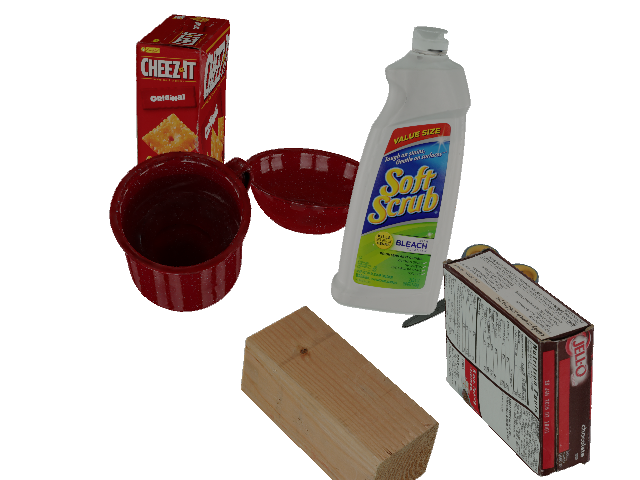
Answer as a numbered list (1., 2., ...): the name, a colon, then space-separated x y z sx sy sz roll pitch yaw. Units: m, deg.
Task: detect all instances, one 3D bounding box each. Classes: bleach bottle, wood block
1. bleach bottle: 0.073 -0.062 0.945 0.102 0.251 0.068 7 19 3
2. wood block: 0.016 0.176 1.137 0.090 0.090 0.206 -27 52 -33

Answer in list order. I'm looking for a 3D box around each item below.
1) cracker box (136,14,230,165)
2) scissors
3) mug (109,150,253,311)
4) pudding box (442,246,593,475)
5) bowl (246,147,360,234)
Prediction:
1. cracker box: -0.138 -0.110 1.093 0.072 0.214 0.164 5 22 2
2. scissors: 0.146 0.045 1.149 0.201 0.016 0.096 -10 40 -30
3. mug: -0.088 -0.010 0.744 0.093 0.117 0.081 33 -25 12
4. pudding box: 0.112 0.067 0.620 0.039 0.090 0.114 -14 27 -20
5. bowl: -0.013 -0.052 1.235 0.162 0.055 0.162 7 27 -4
